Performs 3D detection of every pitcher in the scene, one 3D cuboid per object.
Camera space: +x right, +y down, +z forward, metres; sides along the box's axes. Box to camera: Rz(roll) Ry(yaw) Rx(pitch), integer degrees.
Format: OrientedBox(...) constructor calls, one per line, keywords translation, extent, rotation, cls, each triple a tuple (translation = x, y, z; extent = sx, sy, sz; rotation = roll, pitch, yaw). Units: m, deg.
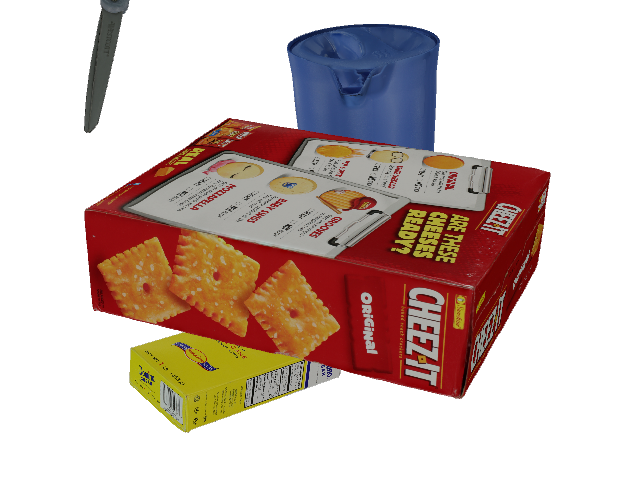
OrientedBox(translation=(0.046, -0.075, 0.989), extent=(0.149, 0.243, 0.145), rotation=(-20, 31, -31), cls="pitcher")

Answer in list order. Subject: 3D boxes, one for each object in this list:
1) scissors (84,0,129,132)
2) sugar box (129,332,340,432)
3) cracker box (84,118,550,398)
OrientedBox(translation=(-0.123, -0.174, 0.737), extent=(0.096, 0.202, 0.016), rotation=(-6, -11, -8), cls="scissors")
OrientedBox(translation=(-0.075, 0.111, 0.972), extent=(0.175, 0.048, 0.093), rotation=(-18, 35, -37), cls="sugar box")
OrientedBox(translation=(0.003, 0.001, 0.599), extent=(0.214, 0.072, 0.164), rotation=(12, 28, 21), cls="cracker box")
